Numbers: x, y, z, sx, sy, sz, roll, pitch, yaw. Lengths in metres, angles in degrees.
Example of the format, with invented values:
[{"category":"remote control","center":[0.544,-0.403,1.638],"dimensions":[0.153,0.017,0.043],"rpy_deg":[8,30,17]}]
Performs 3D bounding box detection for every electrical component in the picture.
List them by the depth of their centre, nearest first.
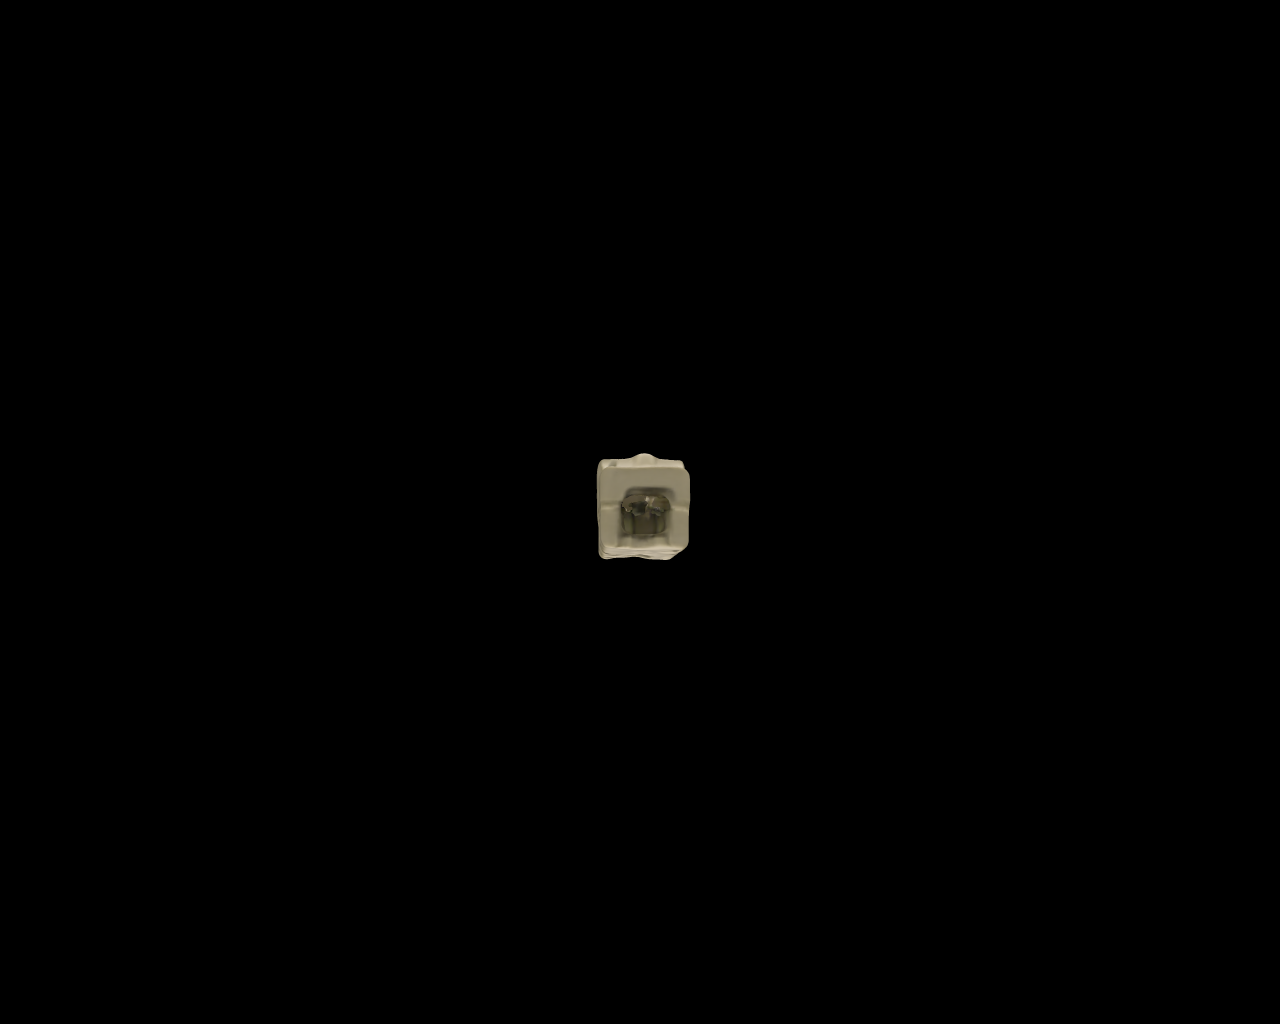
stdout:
[{"category":"electrical component","center":[0.001,-0.003,0.650],"dimensions":[0.050,0.055,0.089],"rpy_deg":[0,-7,-4]}]
